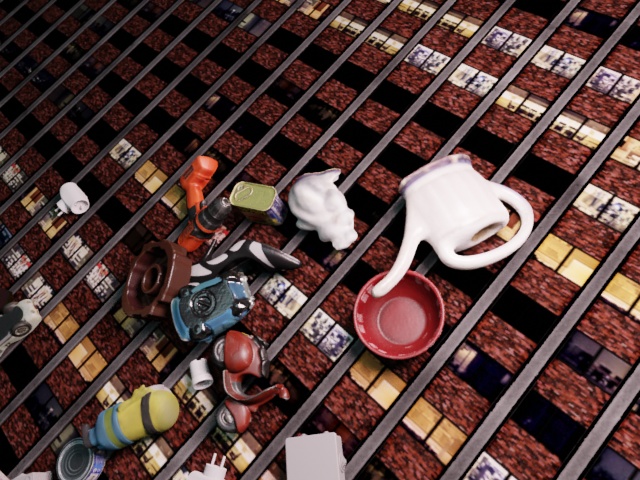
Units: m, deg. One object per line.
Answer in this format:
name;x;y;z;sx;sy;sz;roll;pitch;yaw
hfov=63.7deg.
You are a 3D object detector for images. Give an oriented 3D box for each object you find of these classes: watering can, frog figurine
watering can;0.215;-0.036;0.938;0.349;0.101;0.229;-19;60;-12
frog figurine;0.003;-0.052;1.030;0.135;0.122;0.162;-30;63;41
